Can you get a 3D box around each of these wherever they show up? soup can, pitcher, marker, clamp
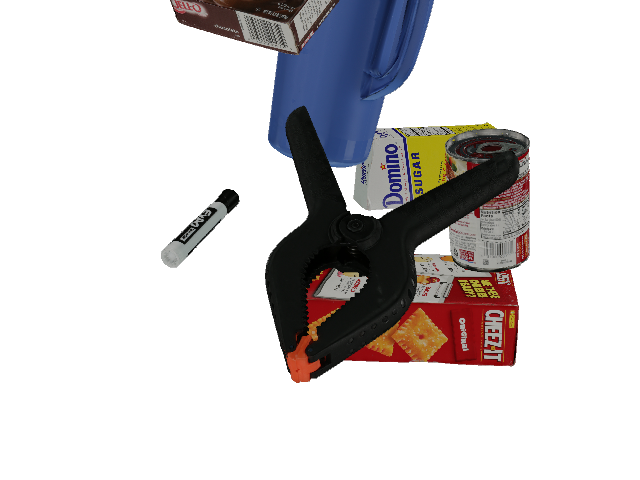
[{"bbox_3d":[0.139,-0.033,0.879,0.068,0.102,0.068,-5,26,2],"label":"soup can"},{"bbox_3d":[0.026,-0.198,1.068,0.145,0.243,0.149,11,19,-1],"label":"pitcher"},{"bbox_3d":[-0.104,-0.013,0.950,0.020,0.020,0.121,0,29,26],"label":"marker"},{"bbox_3d":[0.015,-0.005,0.683,0.165,0.209,0.036,19,-35,21],"label":"clamp"}]

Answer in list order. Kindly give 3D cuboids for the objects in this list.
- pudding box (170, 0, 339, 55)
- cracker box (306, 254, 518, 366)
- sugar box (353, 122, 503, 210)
[{"bbox_3d":[-0.044,-0.192,0.800,0.114,0.090,0.039,21,-28,23],"label":"pudding box"},{"bbox_3d":[0.086,0.067,1.081,0.214,0.072,0.164,2,16,6],"label":"cracker box"},{"bbox_3d":[0.131,-0.090,1.293,0.176,0.093,0.048,-7,26,-22],"label":"sugar box"}]
